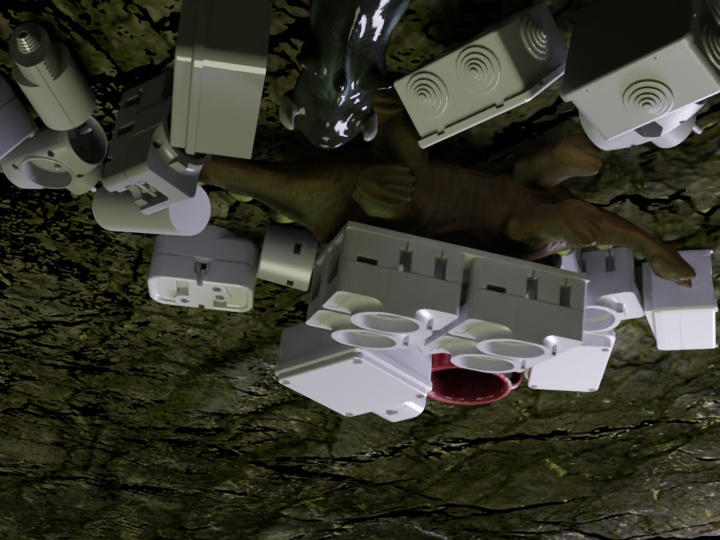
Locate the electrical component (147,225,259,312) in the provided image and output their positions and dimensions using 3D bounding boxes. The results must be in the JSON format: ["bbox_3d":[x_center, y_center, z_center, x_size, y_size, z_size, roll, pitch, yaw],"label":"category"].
[{"bbox_3d":[-0.142,-0.003,0.989,0.095,0.059,0.053,7,151,-2],"label":"electrical component"}]

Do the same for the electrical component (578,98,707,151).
[{"bbox_3d":[0.209,-0.111,0.756,0.079,0.043,0.077,27,144,-33],"label":"electrical component"}]

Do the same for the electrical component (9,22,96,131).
[{"bbox_3d":[-0.226,-0.142,0.774,0.043,0.043,0.081,-1,150,10],"label":"electrical component"}]

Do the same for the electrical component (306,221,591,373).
[{"bbox_3d":[0.062,0.027,0.807,0.186,0.060,0.105,12,161,-13],"label":"electrical component"}]

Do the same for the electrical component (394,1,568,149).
[{"bbox_3d":[0.081,-0.128,0.697,0.100,0.100,0.048,-21,102,39],"label":"electrical component"}]

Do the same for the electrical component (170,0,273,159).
[{"bbox_3d":[-0.095,-0.136,0.728,0.057,0.078,0.113,7,151,-8],"label":"electrical component"}]

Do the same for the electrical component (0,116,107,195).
[{"bbox_3d":[-0.236,-0.086,0.872,0.077,0.044,0.079,-13,145,30],"label":"electrical component"}]

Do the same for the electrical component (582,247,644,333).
[{"bbox_3d":[0.208,0.021,0.975,0.089,0.055,0.050,-9,147,24],"label":"electrical component"}]

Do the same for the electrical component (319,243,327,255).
[{"bbox_3d":[0.000,0.000,0.952,0.079,0.077,0.043,-9,147,23],"label":"electrical component"}]

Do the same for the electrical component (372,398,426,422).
[{"bbox_3d":[0.031,0.100,1.104,0.054,0.095,0.059,-20,142,37],"label":"electrical component"}]

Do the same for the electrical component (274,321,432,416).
[{"bbox_3d":[-0.005,0.087,1.014,0.109,0.056,0.109,-20,142,37],"label":"electrical component"}]

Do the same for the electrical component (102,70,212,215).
[{"bbox_3d":[-0.146,-0.095,0.795,0.056,0.089,0.050,-16,144,33],"label":"electrical component"}]

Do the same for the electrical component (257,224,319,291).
[{"bbox_3d":[-0.065,-0.012,0.966,0.047,0.055,0.055,12,150,-4],"label":"electrical component"}]

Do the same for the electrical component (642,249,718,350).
[{"bbox_3d":[0.290,0.031,0.974,0.061,0.061,0.096,-4,149,16],"label":"electrical component"}]

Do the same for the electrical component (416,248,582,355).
[{"bbox_3d":[0.113,0.014,0.944,0.150,0.089,0.061,-10,147,25],"label":"electrical component"}]

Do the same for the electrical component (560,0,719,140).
[{"bbox_3d":[0.178,-0.136,0.663,0.100,0.099,0.048,-23,127,40],"label":"electrical component"}]

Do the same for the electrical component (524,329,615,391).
[{"bbox_3d":[0.206,0.072,1.065,0.078,0.057,0.113,3,150,5],"label":"electrical component"}]

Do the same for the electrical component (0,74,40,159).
[{"bbox_3d":[-0.296,-0.107,0.811,0.062,0.096,0.061,-16,116,33],"label":"electrical component"}]
